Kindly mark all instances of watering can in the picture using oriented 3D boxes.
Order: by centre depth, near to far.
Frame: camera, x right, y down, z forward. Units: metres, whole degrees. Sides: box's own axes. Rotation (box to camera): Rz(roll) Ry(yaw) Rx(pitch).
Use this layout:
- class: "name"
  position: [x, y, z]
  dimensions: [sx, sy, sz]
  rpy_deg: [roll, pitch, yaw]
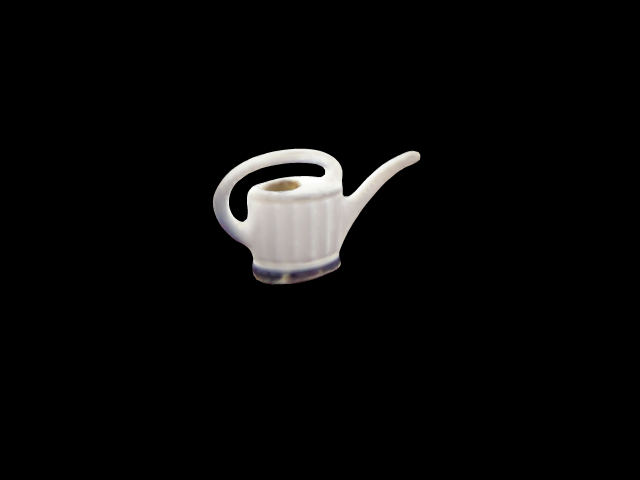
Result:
- class: "watering can"
  position: [0.003, -0.043, 0.850]
  dimensions: [0.348, 0.220, 0.106]
  rpy_deg: [-7, 24, -14]
